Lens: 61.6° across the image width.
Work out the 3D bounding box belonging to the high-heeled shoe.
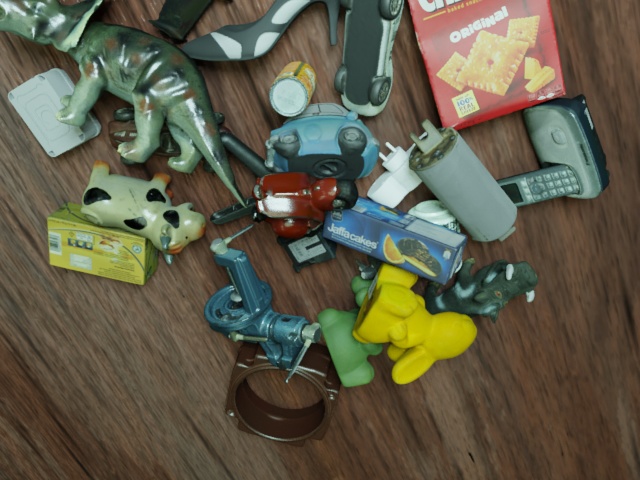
[{"bbox_3d":[-0.077,-0.320,0.712,0.249,0.086,0.145,-5,113,5],"label":"high-heeled shoe"}]

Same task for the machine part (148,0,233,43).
[{"bbox_3d":[-0.174,-0.334,0.741,0.084,0.039,0.139,41,113,-18],"label":"machine part"}]

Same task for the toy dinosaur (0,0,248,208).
[{"bbox_3d":[-0.241,-0.216,0.736,0.405,0.131,0.192,27,109,-7],"label":"toy dinosaur"}]

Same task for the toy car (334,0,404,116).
[{"bbox_3d":[0.064,-0.261,0.711,0.074,0.056,0.201,25,134,23],"label":"toy car"}]

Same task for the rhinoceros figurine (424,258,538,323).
[{"bbox_3d":[0.249,0.085,0.853,0.190,0.112,0.073,-32,107,29],"label":"rhinoceros figurine"}]

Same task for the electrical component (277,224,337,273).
[{"bbox_3d":[-0.002,-0.003,0.878,0.119,0.048,0.074,-20,113,18],"label":"electrical component"}]

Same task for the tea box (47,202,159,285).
[{"bbox_3d":[-0.368,0.006,0.921,0.170,0.068,0.098,13,118,0],"label":"tea box"}]

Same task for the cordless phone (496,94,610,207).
[{"bbox_3d":[0.301,-0.116,0.770,0.184,0.089,0.146,-16,115,36],"label":"cordless phone"}]

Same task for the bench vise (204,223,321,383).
[{"bbox_3d":[-0.111,0.103,0.884,0.224,0.129,0.240,13,131,41],"label":"bench vise"}]

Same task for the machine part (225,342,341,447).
[{"bbox_3d":[-0.069,0.283,1.010,0.201,0.087,0.201,16,116,0],"label":"machine part"}]

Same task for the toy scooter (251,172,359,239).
[{"bbox_3d":[-0.044,-0.049,0.746,0.135,0.184,0.075,1,76,-27],"label":"toy scooter"}]

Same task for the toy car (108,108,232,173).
[{"bbox_3d":[-0.233,-0.154,0.832,0.202,0.053,0.089,5,120,4],"label":"toy car"}]

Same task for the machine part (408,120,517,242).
[{"bbox_3d":[0.201,-0.073,0.749,0.079,0.079,0.243,-35,124,22],"label":"machine part"}]

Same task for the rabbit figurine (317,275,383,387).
[{"bbox_3d":[0.088,0.140,0.920,0.170,0.121,0.159,-20,106,-3],"label":"rabbit figurine"}]

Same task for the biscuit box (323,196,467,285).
[{"bbox_3d":[0.105,-0.006,0.785,0.203,0.059,0.062,22,119,23],"label":"biscuit box"}]

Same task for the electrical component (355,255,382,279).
[{"bbox_3d":[0.089,0.023,0.870,0.045,0.078,0.102,-10,124,-14],"label":"electrical component"}]

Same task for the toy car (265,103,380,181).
[{"bbox_3d":[0.001,-0.143,0.774,0.162,0.103,0.109,0,153,-4],"label":"toy car"}]

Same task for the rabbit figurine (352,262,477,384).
[{"bbox_3d":[0.144,0.135,0.805,0.173,0.122,0.162,18,108,-5],"label":"rabbit figurine"}]

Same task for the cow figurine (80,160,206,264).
[{"bbox_3d":[-0.275,-0.041,0.844,0.195,0.127,0.085,13,151,-4],"label":"cow figurine"}]
